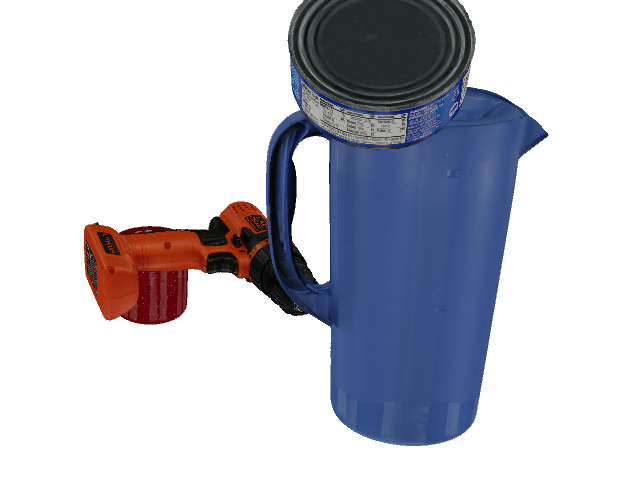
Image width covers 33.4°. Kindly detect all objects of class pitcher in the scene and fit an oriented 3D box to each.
[{"bbox_3d":[0.055,0.015,0.745,0.149,0.243,0.144,17,24,35],"label":"pitcher"}]

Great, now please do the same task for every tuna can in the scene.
[{"bbox_3d":[0.028,-0.085,0.500,0.086,0.086,0.034,0,-33,1],"label":"tuna can"}]

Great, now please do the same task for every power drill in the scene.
[{"bbox_3d":[-0.109,0.025,0.960,0.187,0.057,0.185,-6,25,-23],"label":"power drill"}]

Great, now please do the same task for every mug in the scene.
[{"bbox_3d":[-0.197,0.036,1.192,0.093,0.081,0.117,-19,35,-39],"label":"mug"}]
